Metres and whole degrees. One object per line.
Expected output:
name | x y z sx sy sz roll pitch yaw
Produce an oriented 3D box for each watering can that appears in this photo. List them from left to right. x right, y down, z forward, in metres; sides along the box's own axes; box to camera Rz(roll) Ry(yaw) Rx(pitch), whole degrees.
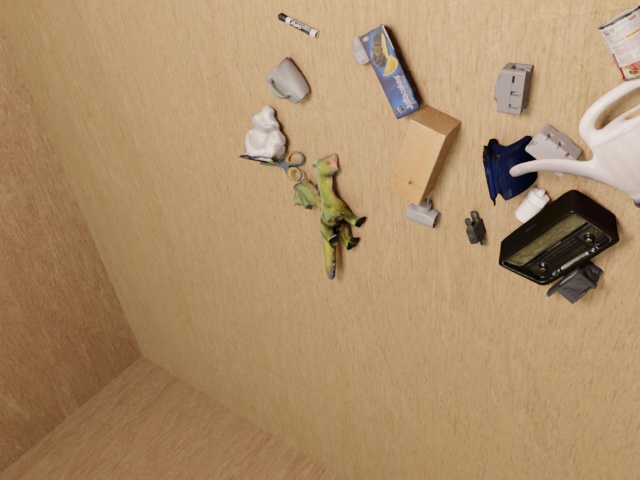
watering can | 0.545 -0.150 0.927 0.342 0.105 0.224 -37 92 33

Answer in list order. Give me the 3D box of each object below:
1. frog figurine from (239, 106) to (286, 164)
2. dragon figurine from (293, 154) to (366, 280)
frog figurine | -0.159 -0.307 1.503 0.138 0.122 0.159 11 92 46
dragon figurine | 0.005 -0.077 1.537 0.246 0.123 0.400 49 142 28
